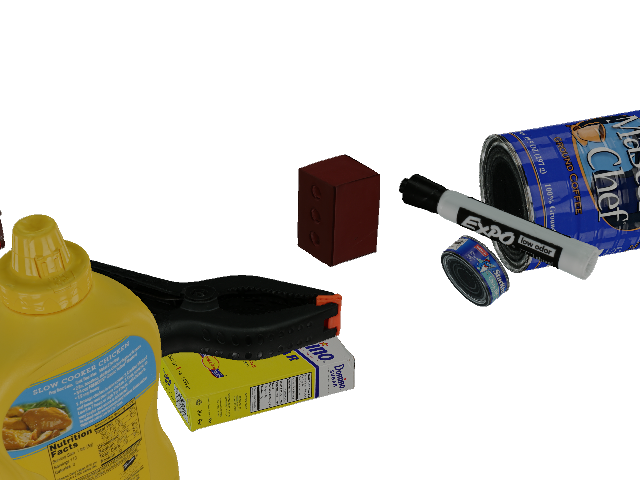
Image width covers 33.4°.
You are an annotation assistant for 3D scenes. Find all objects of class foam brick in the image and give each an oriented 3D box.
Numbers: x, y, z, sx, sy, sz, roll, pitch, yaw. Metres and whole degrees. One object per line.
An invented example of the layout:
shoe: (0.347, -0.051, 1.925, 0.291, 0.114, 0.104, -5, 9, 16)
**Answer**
foam brick: (0.016, -0.026, 0.928, 0.051, 0.078, 0.053, -16, 30, -31)

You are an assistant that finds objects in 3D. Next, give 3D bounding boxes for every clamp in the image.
clamp: (-0.092, 0.049, 0.754, 0.209, 0.036, 0.165, -3, 25, -14)

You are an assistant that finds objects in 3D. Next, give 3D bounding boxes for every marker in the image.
marker: (0.097, -0.010, 0.599, 0.121, 0.020, 0.020, 25, 12, 28)

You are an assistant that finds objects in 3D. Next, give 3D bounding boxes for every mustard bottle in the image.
mustard bottle: (-0.119, 0.072, 0.502, 0.096, 0.192, 0.058, -26, 42, -31)

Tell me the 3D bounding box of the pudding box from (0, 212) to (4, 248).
pudding box: (-0.299, -0.004, 0.763, 0.114, 0.039, 0.089, 13, 30, 26)

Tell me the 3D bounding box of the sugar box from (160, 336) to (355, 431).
sugar box: (-0.063, 0.129, 1.064, 0.176, 0.048, 0.093, -14, 31, -21)

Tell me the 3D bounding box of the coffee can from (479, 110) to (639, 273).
coffee can: (0.199, -0.038, 0.779, 0.140, 0.103, 0.103, -10, 1, -8)

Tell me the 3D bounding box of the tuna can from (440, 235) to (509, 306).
tuna can: (0.185, 0.038, 1.288, 0.033, 0.086, 0.086, -38, 13, -17)
